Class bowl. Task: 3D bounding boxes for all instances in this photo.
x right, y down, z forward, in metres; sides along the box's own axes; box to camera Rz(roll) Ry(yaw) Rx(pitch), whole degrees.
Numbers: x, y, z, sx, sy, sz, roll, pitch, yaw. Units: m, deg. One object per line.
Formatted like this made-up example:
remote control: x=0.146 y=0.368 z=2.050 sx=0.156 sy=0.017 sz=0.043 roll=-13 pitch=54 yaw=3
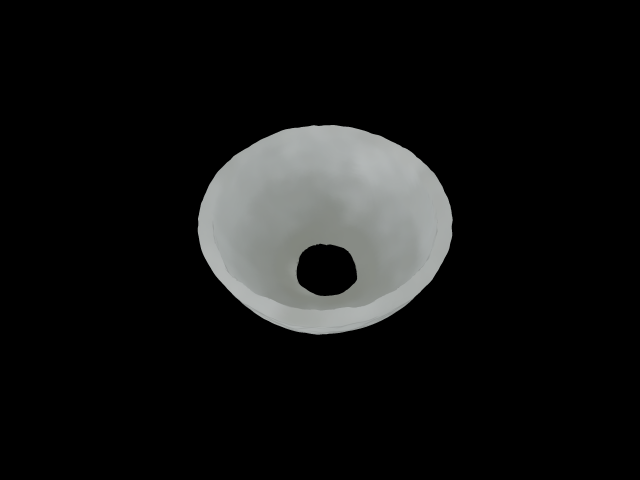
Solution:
bowl: x=0.004 y=0.001 z=0.400 sx=0.167 sy=0.075 sz=0.167 roll=0 pitch=53 yaw=0
